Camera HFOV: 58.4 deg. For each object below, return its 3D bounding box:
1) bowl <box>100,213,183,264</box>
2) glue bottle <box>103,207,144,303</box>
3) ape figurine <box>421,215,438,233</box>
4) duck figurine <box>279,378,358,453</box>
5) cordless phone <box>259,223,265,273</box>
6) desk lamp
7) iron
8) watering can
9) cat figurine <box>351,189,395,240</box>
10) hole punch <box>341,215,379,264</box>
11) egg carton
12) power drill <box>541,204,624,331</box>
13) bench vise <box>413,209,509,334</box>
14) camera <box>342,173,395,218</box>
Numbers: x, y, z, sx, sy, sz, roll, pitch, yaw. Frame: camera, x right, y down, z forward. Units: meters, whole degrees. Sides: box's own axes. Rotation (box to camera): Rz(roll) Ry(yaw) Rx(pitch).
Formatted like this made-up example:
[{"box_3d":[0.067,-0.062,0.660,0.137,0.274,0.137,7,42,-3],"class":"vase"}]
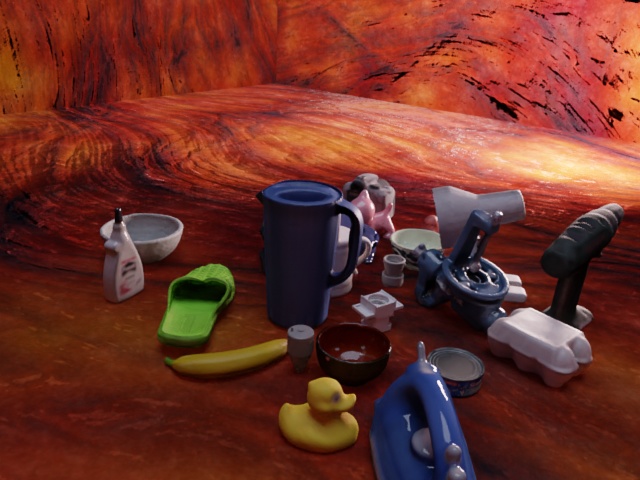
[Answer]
[{"box_3d":[-0.370,0.005,1.200,0.167,0.075,0.167,3,23,-1],"class":"bowl"},{"box_3d":[-0.358,0.023,1.032,0.037,0.173,0.078,13,25,22],"class":"glue bottle"},{"box_3d":[0.247,-0.013,1.299,0.076,0.092,0.077,-9,26,-26],"class":"ape figurine"},{"box_3d":[-0.001,0.216,0.735,0.104,0.086,0.077,5,23,4],"class":"duck figurine"},{"box_3d":[-0.076,-0.030,1.179,0.094,0.185,0.147,-5,24,-17],"class":"cordless phone"},{"box_3d":[0.309,0.000,1.121,0.203,0.214,0.118,5,23,6],"class":"desk lamp"},{"box_3d":[0.128,0.235,0.635,0.118,0.141,0.258,1,23,-5],"class":"iron"},{"box_3d":[0.010,0.005,1.096,0.173,0.194,0.100,-10,26,-27],"class":"watering can"},{"box_3d":[0.118,-0.061,1.364,0.128,0.118,0.067,-6,25,-20],"class":"cat figurine"},{"box_3d":[0.080,-0.008,1.266,0.101,0.091,0.109,7,23,8],"class":"hole punch"},{"box_3d":[0.349,0.168,0.914,0.107,0.069,0.149,-16,29,-38],"class":"egg carton"},{"box_3d":[0.462,0.052,1.024,0.230,0.208,0.075,-19,31,-41],"class":"power drill"},{"box_3d":[0.243,0.038,1.015,0.206,0.220,0.122,18,27,31],"class":"bench vise"},{"box_3d":[0.149,-0.128,1.548,0.142,0.101,0.137,19,28,33],"class":"camera"}]
